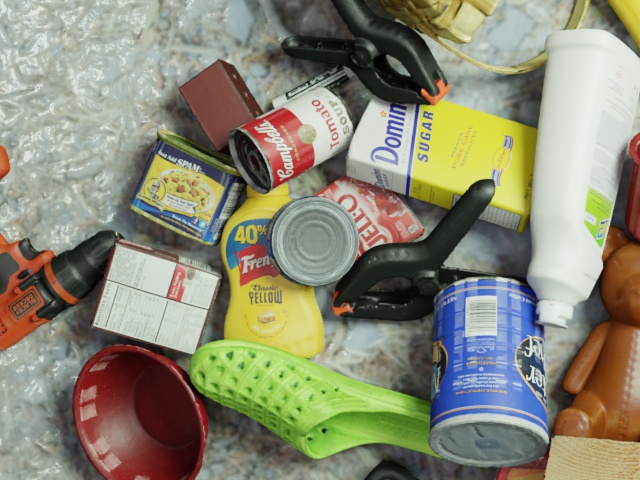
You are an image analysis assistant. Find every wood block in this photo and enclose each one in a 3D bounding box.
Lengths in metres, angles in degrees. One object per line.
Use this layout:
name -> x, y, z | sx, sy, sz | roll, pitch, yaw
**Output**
wood block -> 0.230, 0.276, 0.876 | 0.090, 0.090, 0.206 | 2, 107, 17

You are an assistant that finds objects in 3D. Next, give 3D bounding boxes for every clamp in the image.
clamp -> 0.101, 0.023, 0.988 | 0.210, 0.036, 0.164 | -13, 131, 21
clamp -> 0.043, -0.185, 0.968 | 0.171, 0.120, 0.039 | 28, 55, 14

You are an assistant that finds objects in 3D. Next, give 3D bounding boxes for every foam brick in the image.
foam brick -> -0.093, -0.130, 1.053 | 0.051, 0.053, 0.078 | -33, 85, 11

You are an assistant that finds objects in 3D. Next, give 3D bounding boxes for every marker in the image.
marker -> 0.009, -0.157, 1.046 | 0.121, 0.020, 0.020 | -27, 86, 12

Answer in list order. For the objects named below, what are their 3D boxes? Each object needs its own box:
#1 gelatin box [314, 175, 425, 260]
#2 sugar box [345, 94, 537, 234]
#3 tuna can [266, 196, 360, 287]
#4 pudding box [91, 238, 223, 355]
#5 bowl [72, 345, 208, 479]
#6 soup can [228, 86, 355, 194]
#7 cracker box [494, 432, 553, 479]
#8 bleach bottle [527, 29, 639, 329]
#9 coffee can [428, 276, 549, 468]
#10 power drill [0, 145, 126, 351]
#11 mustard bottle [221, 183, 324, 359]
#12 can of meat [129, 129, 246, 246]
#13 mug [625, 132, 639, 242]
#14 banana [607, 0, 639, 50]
gelatin box -> 0.048, -0.025, 1.036 | 0.073, 0.030, 0.089 | -32, 84, 12
sugar box -> 0.120, -0.079, 0.993 | 0.176, 0.048, 0.093 | 19, 65, 9
tuna can -> -0.007, 0.001, 1.001 | 0.086, 0.034, 0.086 | 0, 90, -9
pudding box -> -0.163, 0.058, 1.066 | 0.113, 0.039, 0.090 | 18, 97, -7
bowl -> -0.168, 0.175, 1.065 | 0.162, 0.055, 0.162 | 6, 104, 27
soup can -> -0.026, -0.095, 1.009 | 0.102, 0.069, 0.068 | -30, 84, -24
cracker box -> 0.226, 0.296, 0.985 | 0.164, 0.072, 0.214 | 15, 96, 12
bleach bottle -> 0.222, -0.049, 0.936 | 0.068, 0.102, 0.251 | 5, 79, 42
coffee can -> 0.150, 0.118, 0.949 | 0.103, 0.103, 0.140 | -2, 56, 13
power drill -> -0.312, -0.005, 1.104 | 0.184, 0.057, 0.188 | -36, 83, 8
mustard bottle -> -0.048, 0.020, 1.045 | 0.096, 0.058, 0.191 | -2, 91, 14
can of meat -> -0.130, -0.051, 1.062 | 0.102, 0.057, 0.084 | 26, 99, 11
mug -> 0.312, -0.036, 0.921 | 0.093, 0.117, 0.081 | -3, 126, 0
banana -> 0.291, -0.191, 0.959 | 0.037, 0.069, 0.198 | -30, 99, 44
